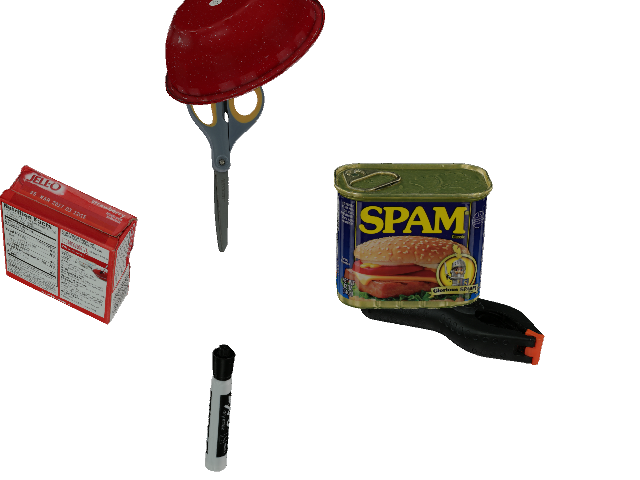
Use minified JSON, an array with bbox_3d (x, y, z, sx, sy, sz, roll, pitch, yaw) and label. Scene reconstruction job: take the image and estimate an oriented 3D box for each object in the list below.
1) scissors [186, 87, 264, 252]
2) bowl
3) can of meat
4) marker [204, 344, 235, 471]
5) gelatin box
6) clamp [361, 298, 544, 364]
[{"bbox_3d":[-0.091,-0.095,1.159,0.096,0.202,0.016,-15,-4,-18],"label":"scissors"},{"bbox_3d":[-0.080,-0.193,0.956,0.162,0.162,0.055,0,-44,35],"label":"bowl"},{"bbox_3d":[0.059,-0.003,0.709,0.102,0.084,0.057,0,24,-1],"label":"can of meat"},{"bbox_3d":[-0.085,0.141,0.899,0.020,0.121,0.020,5,26,-3],"label":"marker"},{"bbox_3d":[-0.150,0.004,0.635,0.073,0.030,0.089,25,-36,4],"label":"gelatin box"},{"bbox_3d":[0.137,0.068,1.010,0.172,0.039,0.120,21,34,26],"label":"clamp"}]
